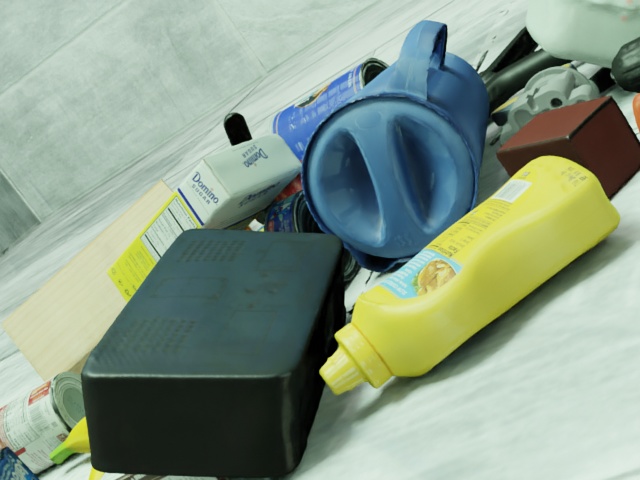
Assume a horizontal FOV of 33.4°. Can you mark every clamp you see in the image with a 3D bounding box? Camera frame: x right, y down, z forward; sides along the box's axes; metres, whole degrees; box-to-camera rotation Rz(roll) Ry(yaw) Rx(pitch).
[{"bbox_3d":[0.176,-0.152,1.063,0.210,0.036,0.165,-40,15,-8],"label":"clamp"},{"bbox_3d":[-0.064,-0.055,1.197,0.039,0.120,0.171,-23,-29,-4],"label":"clamp"}]

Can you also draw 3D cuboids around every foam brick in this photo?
[{"bbox_3d":[0.168,-0.057,0.719,0.051,0.053,0.078,-41,14,-24],"label":"foam brick"}]

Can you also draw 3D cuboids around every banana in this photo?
[{"bbox_3d":[-0.165,0.165,0.822,0.069,0.037,0.198,-58,17,-12],"label":"banana"}]

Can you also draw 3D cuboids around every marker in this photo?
[{"bbox_3d":[0.202,-0.108,0.886,0.121,0.020,0.020,-37,13,-4],"label":"marker"}]

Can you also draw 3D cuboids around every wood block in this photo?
[{"bbox_3d":[-0.190,0.053,1.035,0.206,0.090,0.090,-43,-24,-4],"label":"wood block"}]

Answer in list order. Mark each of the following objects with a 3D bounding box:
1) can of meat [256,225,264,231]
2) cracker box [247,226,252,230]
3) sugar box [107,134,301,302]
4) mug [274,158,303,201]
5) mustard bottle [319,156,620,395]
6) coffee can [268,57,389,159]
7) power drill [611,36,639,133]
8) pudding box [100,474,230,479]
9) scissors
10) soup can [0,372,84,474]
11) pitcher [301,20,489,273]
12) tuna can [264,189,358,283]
[{"bbox_3d":[-0.061,0.031,0.974,0.102,0.057,0.084,-35,12,1],"label":"can of meat"},{"bbox_3d":[-0.153,0.023,1.200,0.164,0.072,0.214,-35,12,-1],"label":"cracker box"},{"bbox_3d":[-0.098,-0.016,0.884,0.093,0.048,0.176,-27,-15,-48],"label":"sugar box"},{"bbox_3d":[0.011,-0.042,0.956,0.093,0.081,0.117,-43,3,-6],"label":"mug"},{"bbox_3d":[0.080,0.027,0.635,0.191,0.058,0.096,-37,14,-6],"label":"mustard bottle"},{"bbox_3d":[0.026,-0.130,1.216,0.141,0.103,0.102,-26,16,33],"label":"coffee can"},{"bbox_3d":[0.260,-0.118,0.693,0.185,0.057,0.187,-25,17,38],"label":"power drill"},{"bbox_3d":[-0.095,0.138,0.729,0.090,0.039,0.113,-30,13,19],"label":"pudding box"},{"bbox_3d":[0.165,-0.107,0.938,0.096,0.016,0.201,-29,7,47],"label":"scissors"},{"bbox_3d":[-0.251,0.168,0.945,0.102,0.068,0.068,-31,14,18],"label":"soup can"},{"bbox_3d":[0.079,-0.094,0.887,0.149,0.145,0.242,-33,10,24],"label":"pitcher"},{"bbox_3d":[-0.006,0.001,0.878,0.034,0.086,0.086,-25,17,34],"label":"tuna can"}]
